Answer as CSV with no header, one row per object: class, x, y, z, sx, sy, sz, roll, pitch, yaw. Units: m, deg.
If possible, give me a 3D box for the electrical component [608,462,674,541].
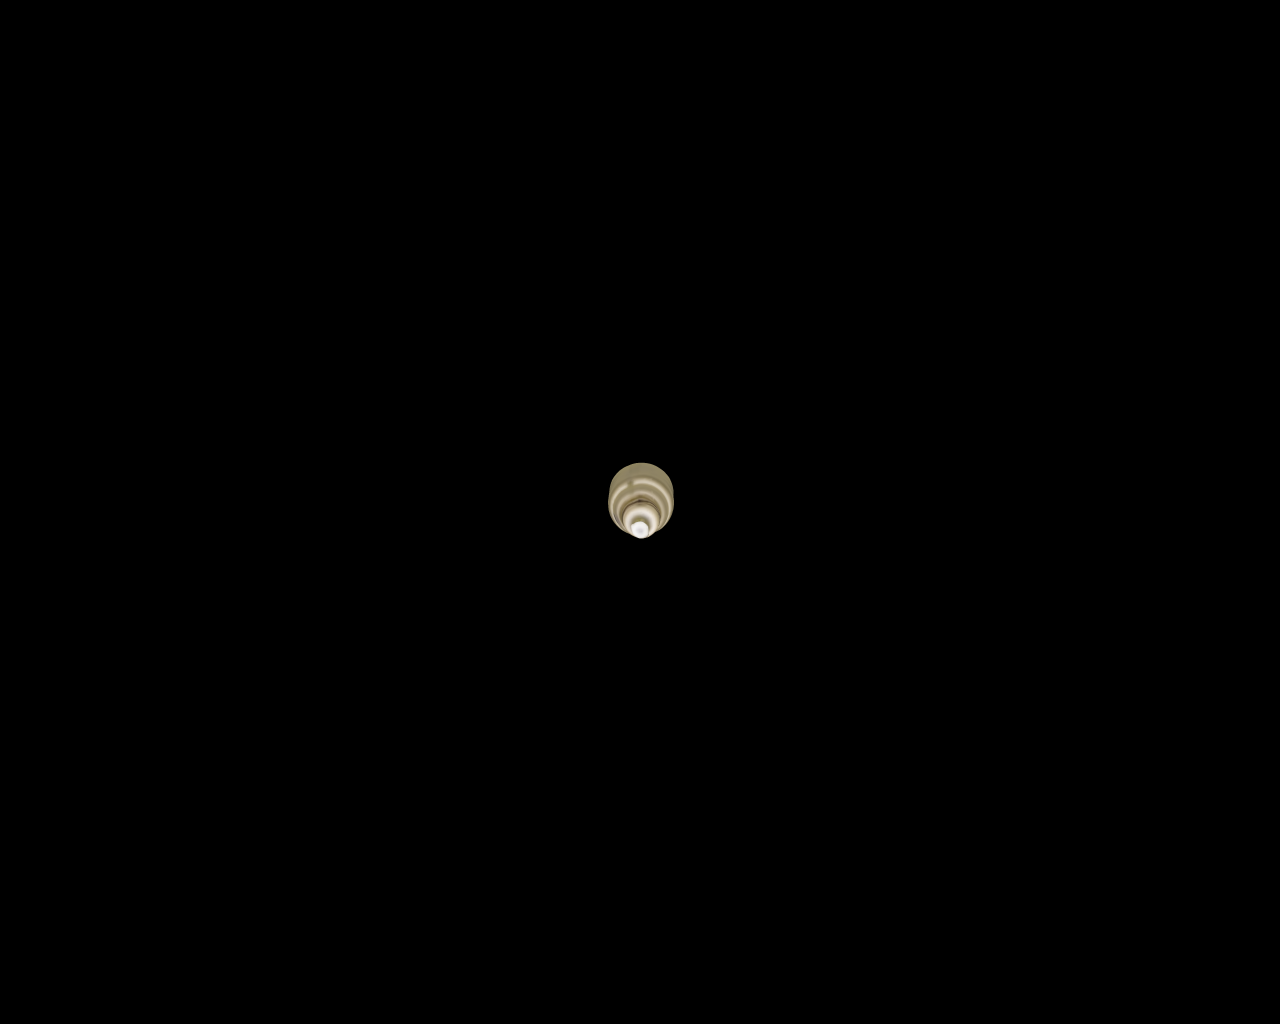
electrical component,0.001,-0.003,0.650,0.040,0.040,0.078,0,20,0
